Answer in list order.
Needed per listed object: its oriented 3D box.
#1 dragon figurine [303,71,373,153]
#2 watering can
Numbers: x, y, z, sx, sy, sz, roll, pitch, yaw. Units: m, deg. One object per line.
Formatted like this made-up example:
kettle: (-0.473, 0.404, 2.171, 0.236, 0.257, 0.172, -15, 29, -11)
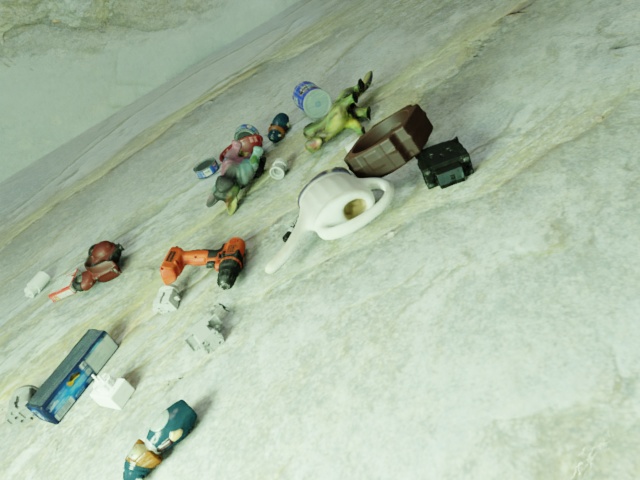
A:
dragon figurine: (0.042, -0.402, 1.646, 0.241, 0.120, 0.420, -17, 32, 29)
watering can: (0.004, -0.060, 1.191, 0.349, 0.102, 0.228, -29, 32, -6)
